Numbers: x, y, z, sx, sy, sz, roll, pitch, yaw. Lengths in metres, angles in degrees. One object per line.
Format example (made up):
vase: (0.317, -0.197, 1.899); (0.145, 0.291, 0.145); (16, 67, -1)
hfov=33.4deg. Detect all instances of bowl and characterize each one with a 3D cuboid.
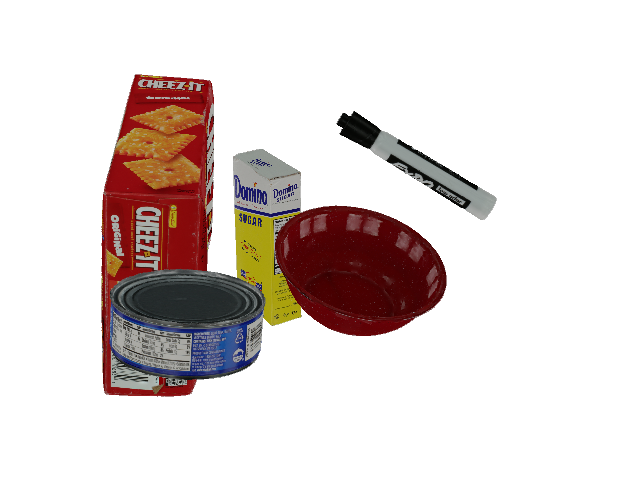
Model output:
bowl: (0.032, 0.038, 0.989); (0.162, 0.055, 0.162); (10, 37, -8)

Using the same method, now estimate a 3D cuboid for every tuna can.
tuna can: (-0.074, 0.046, 0.594); (0.086, 0.034, 0.086); (4, 17, -2)

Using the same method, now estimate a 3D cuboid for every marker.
marker: (0.065, -0.052, 0.730); (0.121, 0.020, 0.020); (31, -3, -4)

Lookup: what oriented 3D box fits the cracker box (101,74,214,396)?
cracker box: (-0.117, -0.011, 0.804); (0.072, 0.164, 0.213); (3, 29, -5)

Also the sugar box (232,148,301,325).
sugar box: (-0.060, -0.004, 1.188); (0.048, 0.176, 0.093); (-16, 28, -26)
